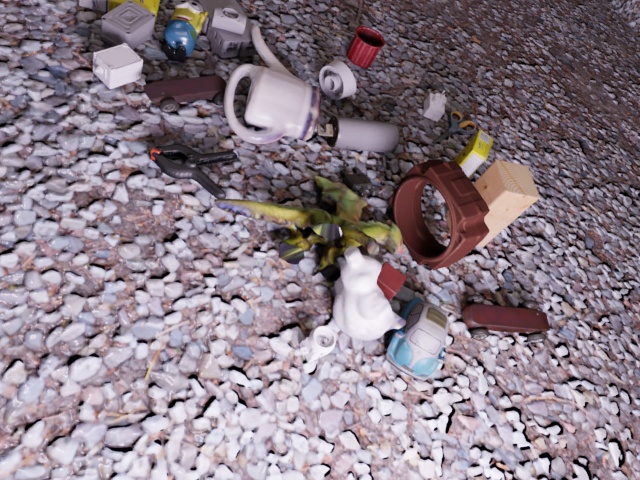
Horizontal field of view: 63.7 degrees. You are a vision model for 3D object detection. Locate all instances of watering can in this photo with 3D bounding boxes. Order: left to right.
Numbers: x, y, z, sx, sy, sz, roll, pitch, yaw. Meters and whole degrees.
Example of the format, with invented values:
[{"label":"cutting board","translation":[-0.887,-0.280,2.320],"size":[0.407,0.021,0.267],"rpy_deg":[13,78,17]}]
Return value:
[{"label":"watering can","translation":[-0.101,-0.360,1.211],"size":[0.224,0.102,0.355],"rpy_deg":[16,60,-15]}]

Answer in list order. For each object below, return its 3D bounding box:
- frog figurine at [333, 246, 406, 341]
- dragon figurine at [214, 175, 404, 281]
[{"label":"frog figurine","translation":[0.071,0.098,0.930],"size":[0.123,0.156,0.140],"rpy_deg":[-31,34,-8]},{"label":"dragon figurine","translation":[0.003,-0.054,1.074],"size":[0.409,0.120,0.248],"rpy_deg":[26,33,-8]}]
